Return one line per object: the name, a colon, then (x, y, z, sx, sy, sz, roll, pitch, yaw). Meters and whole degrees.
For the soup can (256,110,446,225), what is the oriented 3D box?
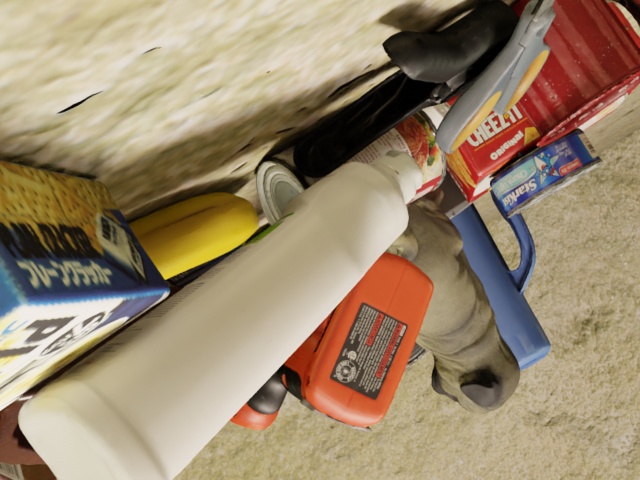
soup can: (0.020, -0.040, 0.669, 0.102, 0.068, 0.069, -30, 172, -28)

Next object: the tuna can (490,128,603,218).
tuna can: (0.178, -0.053, 0.847, 0.086, 0.034, 0.086, -30, 173, -4)

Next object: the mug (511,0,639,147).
mug: (0.169, -0.126, 0.698, 0.117, 0.081, 0.093, -31, 173, -13)

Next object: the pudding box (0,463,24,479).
pudding box: (-0.281, 0.176, 0.769, 0.090, 0.039, 0.113, -33, 146, 4)

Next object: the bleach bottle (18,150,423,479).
bleach bottle: (-0.029, 0.029, 0.539, 0.250, 0.068, 0.103, -41, -170, -30)

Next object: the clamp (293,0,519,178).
clamp: (0.067, -0.100, 0.599, 0.171, 0.039, 0.120, -36, 180, -30)

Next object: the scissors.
scissors: (0.102, -0.102, 0.574, 0.096, 0.016, 0.202, -44, 168, -7)

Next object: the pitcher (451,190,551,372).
pitcher: (0.174, 0.047, 1.254, 0.144, 0.243, 0.149, -23, 165, -27)

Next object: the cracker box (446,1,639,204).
cracker box: (0.183, -0.111, 0.920, 0.164, 0.072, 0.213, -33, 174, 3)

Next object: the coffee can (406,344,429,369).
coffee can: (0.049, 0.066, 1.142, 0.102, 0.103, 0.140, -31, -148, -19)

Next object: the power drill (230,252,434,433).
power drill: (0.004, 0.048, 0.722, 0.188, 0.057, 0.184, -6, -119, 68)

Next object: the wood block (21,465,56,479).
wood block: (-0.296, 0.218, 0.934, 0.090, 0.091, 0.206, -35, 173, 8)

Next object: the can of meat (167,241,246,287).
can of meat: (-0.096, 0.049, 0.819, 0.083, 0.057, 0.102, -30, 173, -38)

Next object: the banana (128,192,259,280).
banana: (-0.092, 0.007, 0.615, 0.070, 0.037, 0.197, -41, 170, 37)
